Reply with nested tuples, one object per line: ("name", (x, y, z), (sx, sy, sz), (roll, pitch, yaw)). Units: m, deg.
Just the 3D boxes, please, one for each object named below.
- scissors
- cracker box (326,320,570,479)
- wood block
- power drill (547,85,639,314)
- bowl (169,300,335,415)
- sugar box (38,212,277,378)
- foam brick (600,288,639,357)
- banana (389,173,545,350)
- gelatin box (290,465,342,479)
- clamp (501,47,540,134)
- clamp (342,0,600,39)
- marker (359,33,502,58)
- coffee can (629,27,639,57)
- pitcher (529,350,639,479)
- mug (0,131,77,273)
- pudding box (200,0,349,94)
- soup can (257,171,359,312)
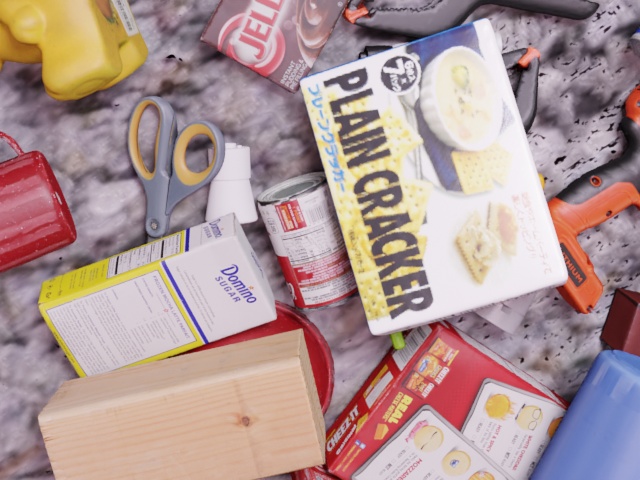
("scissors", (-0.119, -0.019, 0.890), (0.096, 0.016, 0.202), (3, 105, 23))
("cracker box", (0.133, 0.184, 0.964), (0.213, 0.072, 0.164), (33, 98, -15))
("wood block", (-0.105, 0.146, 0.855), (0.206, 0.090, 0.091), (-12, 101, 3))
("power drill", (0.280, -0.021, 0.940), (0.187, 0.057, 0.184), (-39, 102, 0))
("bowl", (-0.063, 0.133, 0.933), (0.162, 0.055, 0.162), (-2, 104, -7))
("sugar box", (-0.134, 0.050, 0.886), (0.176, 0.048, 0.093), (-20, 122, 4))
("foam brick", (0.306, 0.081, 0.970), (0.078, 0.053, 0.051), (12, 102, -9))
("banana", (0.108, 0.002, 0.925), (0.069, 0.037, 0.198), (41, 88, 6))
("gelatin box", (0.019, 0.227, 0.957), (0.089, 0.073, 0.030), (29, 98, -13))
("clamp", (0.116, -0.098, 0.902), (0.120, 0.039, 0.171), (33, 87, 5))
("clamp", (0.114, -0.235, 0.874), (0.210, 0.036, 0.164), (-17, 105, -2))
("marker", (0.093, -0.160, 0.899), (0.121, 0.020, 0.020), (-7, 105, -6))
("coffee can", (0.338, -0.196, 0.879), (0.102, 0.103, 0.140), (32, 97, -14))
("pitcher", (0.240, 0.221, 0.895), (0.145, 0.149, 0.243), (24, 98, 1))
("mug", (-0.251, -0.032, 0.851), (0.081, 0.093, 0.117), (-22, 102, -7))
("pudding box", (-0.032, -0.189, 0.864), (0.090, 0.039, 0.113), (28, 99, -13))
("soup can", (-0.006, 0.001, 0.901), (0.068, 0.068, 0.102), (-20, 105, -2))
